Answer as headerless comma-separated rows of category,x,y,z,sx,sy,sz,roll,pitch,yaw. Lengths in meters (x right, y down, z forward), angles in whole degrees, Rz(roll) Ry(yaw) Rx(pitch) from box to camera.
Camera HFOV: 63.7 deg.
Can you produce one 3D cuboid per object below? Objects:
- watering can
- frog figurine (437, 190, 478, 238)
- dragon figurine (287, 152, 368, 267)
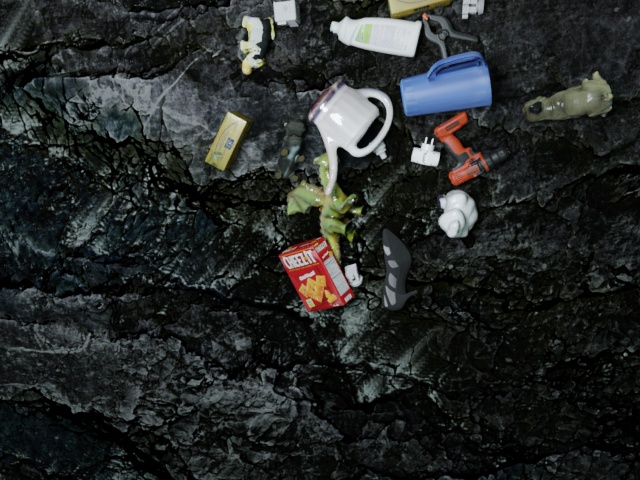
watering can,0.060,-0.317,1.492,0.224,0.103,0.350,39,82,0
frog figurine,0.403,-0.072,1.497,0.122,0.161,0.136,-1,104,6
dragon figurine,0.005,-0.080,1.598,0.244,0.123,0.404,25,111,20
